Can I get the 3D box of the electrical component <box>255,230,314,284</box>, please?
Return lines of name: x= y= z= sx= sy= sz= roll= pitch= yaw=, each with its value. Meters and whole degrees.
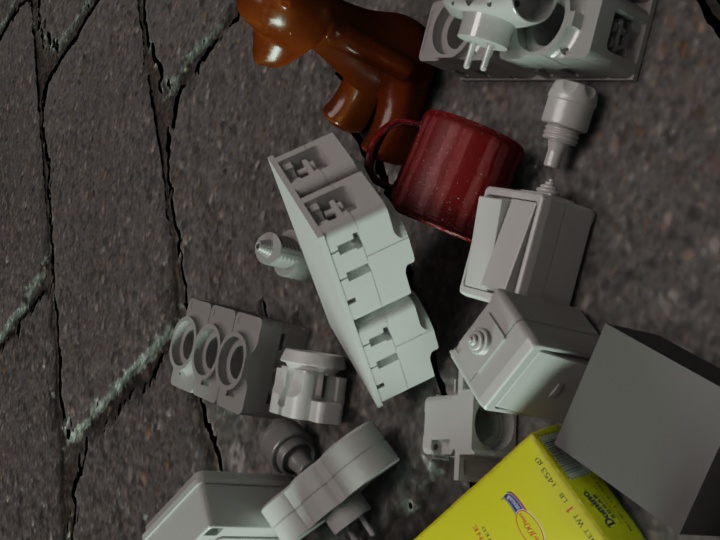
electrical component: x=-0.058 y=-0.013 z=0.971 sx=0.043 sy=0.081 sz=0.043 roll=-23 pitch=61 yaw=48

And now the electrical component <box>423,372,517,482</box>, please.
electrical component: x=0.079 y=0.113 z=0.776 sx=0.064 sy=0.042 sz=0.081 roll=-16 pitch=65 yaw=54

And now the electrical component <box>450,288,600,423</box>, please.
electrical component: x=0.110 y=0.059 z=0.704 sx=0.061 sy=0.096 sz=0.061 roll=-56 pitch=41 yaw=26

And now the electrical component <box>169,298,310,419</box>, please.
electrical component: x=-0.123 y=0.084 z=1.042 sx=0.150 sy=0.062 sz=0.089 roll=11 pitch=87 yaw=54

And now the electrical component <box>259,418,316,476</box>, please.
electrical component: x=-0.060 y=0.161 z=0.946 sx=0.062 sy=0.043 sz=0.043 roll=38 pitch=109 yaw=50

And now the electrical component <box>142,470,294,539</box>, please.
electrical component: x=-0.118 y=0.228 z=0.947 sx=0.108 sy=0.109 sz=0.056 roll=-48 pitch=47 yaw=34

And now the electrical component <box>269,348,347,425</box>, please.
electrical component: x=-0.043 y=0.099 z=0.934 sx=0.078 sy=0.058 sz=0.057 roll=5 pitch=85 yaw=54

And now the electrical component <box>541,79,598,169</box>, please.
electrical component: x=0.145 y=-0.103 z=0.765 sx=0.035 sy=0.035 sz=0.061 roll=27 pitch=103 yaw=54

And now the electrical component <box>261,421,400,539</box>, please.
electrical component: x=-0.016 y=0.189 z=0.871 sx=0.138 sy=0.052 sz=0.073 roll=-45 pitch=75 yaw=33

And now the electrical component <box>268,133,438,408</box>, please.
electrical component: x=0.000 y=0.000 z=0.817 sx=0.060 sy=0.186 sz=0.105 roll=-25 pitch=44 yaw=-8

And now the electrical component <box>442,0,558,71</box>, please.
electrical component: x=0.091 y=-0.177 z=0.749 sx=0.077 sy=0.043 sz=0.079 roll=23 pitch=97 yaw=54

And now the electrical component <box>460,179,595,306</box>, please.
electrical component: x=0.116 y=-0.019 z=0.754 sx=0.062 sy=0.061 sz=0.096 roll=16 pitch=91 yaw=54

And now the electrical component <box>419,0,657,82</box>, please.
electrical component: x=0.128 y=-0.200 z=0.800 sx=0.186 sy=0.060 sz=0.105 roll=14 pitch=90 yaw=54
